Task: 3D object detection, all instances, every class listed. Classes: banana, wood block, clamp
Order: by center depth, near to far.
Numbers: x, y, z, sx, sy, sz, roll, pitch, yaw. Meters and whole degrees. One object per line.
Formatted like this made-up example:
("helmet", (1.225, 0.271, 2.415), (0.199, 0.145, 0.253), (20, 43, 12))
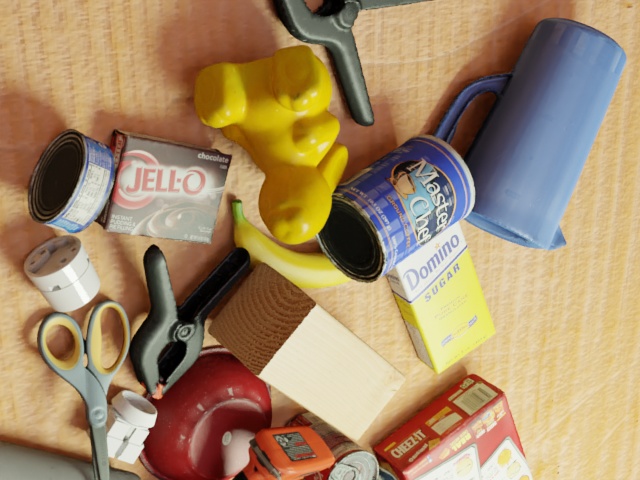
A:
("clamp", (-0.145, 0.074, 1.027), (0.120, 0.039, 0.171), (17, 105, -42))
("clamp", (0.029, -0.230, 1.041), (0.209, 0.036, 0.164), (37, 85, -38))
("wood block", (-0.009, 0.118, 1.095), (0.091, 0.090, 0.205), (-52, 140, -4))
("banana", (-0.017, 0.017, 1.108), (0.197, 0.037, 0.070), (18, 99, -38))

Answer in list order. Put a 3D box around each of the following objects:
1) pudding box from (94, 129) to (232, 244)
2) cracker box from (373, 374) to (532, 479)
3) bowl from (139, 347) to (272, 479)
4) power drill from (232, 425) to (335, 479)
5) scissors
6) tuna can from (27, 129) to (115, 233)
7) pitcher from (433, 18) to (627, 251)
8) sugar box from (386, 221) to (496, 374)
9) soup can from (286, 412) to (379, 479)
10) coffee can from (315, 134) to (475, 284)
("pudding box", (-0.146, -0.049, 0.991), (0.113, 0.039, 0.090), (7, 103, -37))
("cracker box", (0.174, 0.296, 1.330), (0.164, 0.072, 0.213), (-35, 125, -18))
("bowl", (-0.107, 0.195, 1.105), (0.161, 0.055, 0.162), (-13, 115, -30))
("power drill", (-0.071, 0.274, 1.107), (0.188, 0.057, 0.184), (-50, 156, 16))
("scissors", (-0.225, 0.153, 0.992), (0.096, 0.016, 0.202), (13, 80, -26))
("tuna can", (-0.213, -0.050, 0.915), (0.033, 0.086, 0.086), (24, 94, -40))
("pitcher", (0.231, -0.121, 1.178), (0.149, 0.145, 0.243), (27, 88, -51))
("sugar box", (0.136, 0.059, 1.224), (0.093, 0.048, 0.176), (-34, 126, -15))
("soup can", (0.008, 0.240, 1.172), (0.068, 0.102, 0.068), (-14, 116, -30))
("coffee can", (0.076, -0.033, 1.096), (0.140, 0.103, 0.103), (-34, 125, -32))
